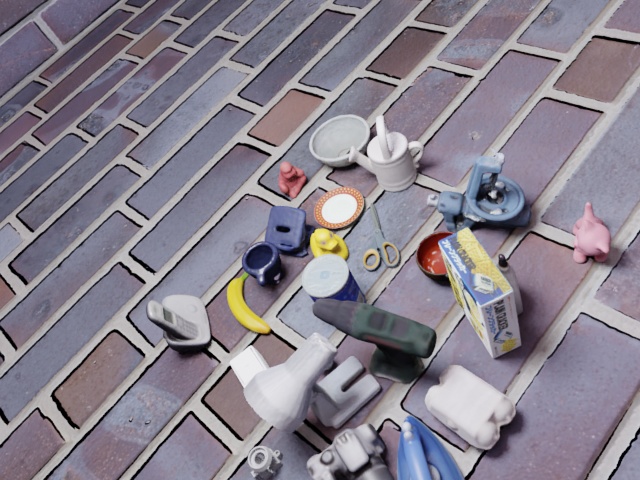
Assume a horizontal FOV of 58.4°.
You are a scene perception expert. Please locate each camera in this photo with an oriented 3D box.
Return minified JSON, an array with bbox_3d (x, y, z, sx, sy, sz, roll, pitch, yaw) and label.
[{"bbox_3d":[0.065,0.413,1.007,0.143,0.101,0.136,-35,49,-4],"label":"camera"}]

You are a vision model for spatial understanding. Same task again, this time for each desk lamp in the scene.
[{"bbox_3d":[-0.015,0.272,1.073,0.203,0.214,0.117,-40,50,-9],"label":"desk lamp"}]

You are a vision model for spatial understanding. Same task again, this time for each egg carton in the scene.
[{"bbox_3d":[0.266,0.298,1.027,0.149,0.070,0.107,30,71,37],"label":"egg carton"}]

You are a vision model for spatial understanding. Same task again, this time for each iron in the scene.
[{"bbox_3d":[0.172,0.391,0.950,0.118,0.142,0.258,-22,50,7],"label":"iron"}]

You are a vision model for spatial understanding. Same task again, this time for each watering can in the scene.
[{"bbox_3d":[0.157,-0.210,1.372,0.173,0.195,0.100,-26,49,3],"label":"watering can"}]

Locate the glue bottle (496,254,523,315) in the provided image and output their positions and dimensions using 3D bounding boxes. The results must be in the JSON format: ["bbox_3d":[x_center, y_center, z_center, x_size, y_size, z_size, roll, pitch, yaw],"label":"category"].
[{"bbox_3d":[0.352,0.076,1.088,0.037,0.174,0.078,-19,50,10],"label":"glue bottle"}]

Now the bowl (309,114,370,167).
[{"bbox_3d":[0.061,-0.250,1.522,0.167,0.075,0.167,-12,52,15],"label":"bowl"}]

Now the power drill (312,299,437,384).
[{"bbox_3d":[0.113,0.190,1.082,0.228,0.209,0.076,8,59,28],"label":"power drill"}]

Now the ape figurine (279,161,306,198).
[{"bbox_3d":[-0.080,-0.169,1.511,0.078,0.092,0.076,-25,49,5],"label":"ape figurine"}]

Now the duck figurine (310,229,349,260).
[{"bbox_3d":[0.012,0.005,1.345,0.077,0.086,0.104,-45,51,-13],"label":"duck figurine"}]

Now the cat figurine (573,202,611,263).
[{"bbox_3d":[0.528,-0.013,1.115,0.067,0.118,0.128,-3,54,22],"label":"cat figurine"}]

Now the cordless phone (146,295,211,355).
[{"bbox_3d":[-0.334,0.167,1.308,0.094,0.185,0.147,-27,49,3],"label":"cordless phone"}]

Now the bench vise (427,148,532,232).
[{"bbox_3d":[0.325,-0.090,1.192,0.207,0.220,0.121,-15,51,13],"label":"bench vise"}]

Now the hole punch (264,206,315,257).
[{"bbox_3d":[-0.078,-0.022,1.401,0.108,0.091,0.101,8,59,28],"label":"hole punch"}]

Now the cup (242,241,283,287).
[{"bbox_3d":[-0.124,0.074,1.347,0.091,0.095,0.117,-18,50,11],"label":"cup"}]
